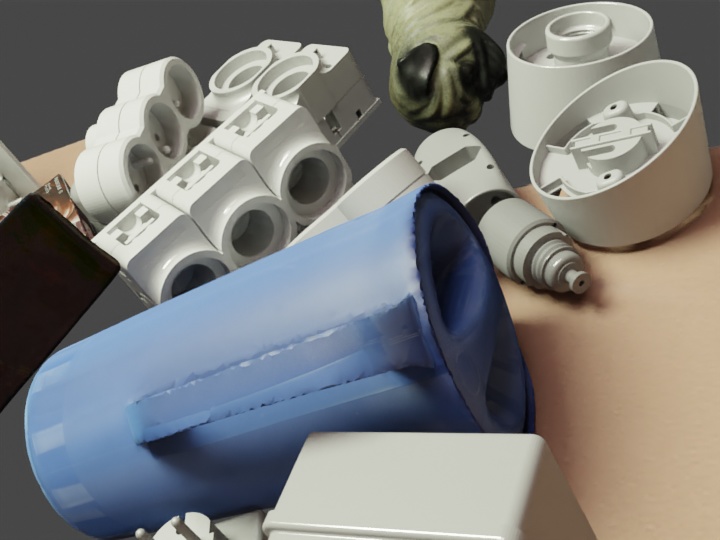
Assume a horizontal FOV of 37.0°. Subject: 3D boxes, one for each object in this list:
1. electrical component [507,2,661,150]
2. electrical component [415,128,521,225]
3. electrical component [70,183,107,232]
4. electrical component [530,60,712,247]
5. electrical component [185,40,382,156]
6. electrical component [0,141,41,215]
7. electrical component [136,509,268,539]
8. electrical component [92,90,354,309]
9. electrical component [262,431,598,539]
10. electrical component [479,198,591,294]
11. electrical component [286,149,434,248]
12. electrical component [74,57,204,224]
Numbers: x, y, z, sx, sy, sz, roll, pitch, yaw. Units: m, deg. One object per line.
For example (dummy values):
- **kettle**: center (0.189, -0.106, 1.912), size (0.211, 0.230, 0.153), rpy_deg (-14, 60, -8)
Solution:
- **electrical component**: center (0.140, -0.125, 0.679), size (0.099, 0.064, 0.099), rpy_deg (-11, 35, 8)
- **electrical component**: center (0.049, -0.039, 0.646), size (0.079, 0.043, 0.077), rpy_deg (-31, 38, 4)
- **electrical component**: center (-0.177, -0.075, 0.836), size (0.054, 0.059, 0.095), rpy_deg (0, 48, 36)
- **electrical component**: center (0.142, -0.063, 0.587), size (0.099, 0.064, 0.099), rpy_deg (-20, 39, 17)
- **electrical component**: center (-0.088, -0.090, 0.787), size (0.105, 0.060, 0.186), rpy_deg (18, 60, 46)
- **electrical component**: center (-0.327, -0.076, 0.893), size (0.079, 0.121, 0.063), rpy_deg (-20, 41, 16)
- **electrical component**: center (-0.076, 0.141, 0.508), size (0.066, 0.076, 0.047), rpy_deg (-21, 39, 15)
- **electrical component**: center (-0.080, -0.030, 0.689), size (0.150, 0.089, 0.062), rpy_deg (-44, 39, -15)
- **electrical component**: center (0.035, 0.117, 0.429), size (0.109, 0.108, 0.056), rpy_deg (-5, 43, 32)
- **electrical component**: center (0.096, -0.009, 0.581), size (0.040, 0.040, 0.078), rpy_deg (-38, 38, -7)
- **electrical component**: center (0.000, 0.000, 0.618), size (0.138, 0.073, 0.052), rpy_deg (-40, 0, 32)
- **electrical component**: center (-0.163, -0.087, 0.742), size (0.074, 0.052, 0.138), rpy_deg (-12, 42, 25)
